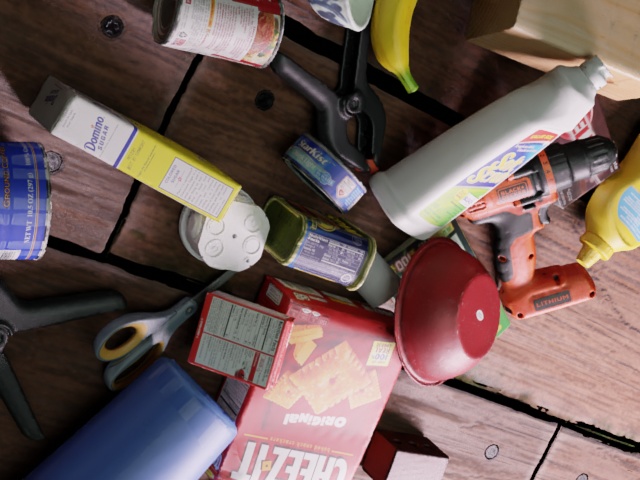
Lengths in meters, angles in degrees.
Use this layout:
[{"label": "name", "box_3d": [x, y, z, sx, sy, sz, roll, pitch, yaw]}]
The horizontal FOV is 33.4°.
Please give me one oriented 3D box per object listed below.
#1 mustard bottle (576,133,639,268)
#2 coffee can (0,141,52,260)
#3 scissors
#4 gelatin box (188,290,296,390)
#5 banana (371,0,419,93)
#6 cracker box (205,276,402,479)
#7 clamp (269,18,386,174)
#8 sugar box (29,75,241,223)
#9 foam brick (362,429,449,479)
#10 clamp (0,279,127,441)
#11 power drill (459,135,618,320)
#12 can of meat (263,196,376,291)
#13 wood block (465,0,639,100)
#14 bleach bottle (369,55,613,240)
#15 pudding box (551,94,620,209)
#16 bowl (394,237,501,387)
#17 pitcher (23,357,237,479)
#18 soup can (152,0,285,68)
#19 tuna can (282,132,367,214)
[{"label": "mustard bottle", "box_3d": [0.365, -0.046, 1.245, 0.191, 0.058, 0.096, -51, 128, -3]}, {"label": "coffee can", "box_3d": [-0.304, -0.034, 0.886, 0.140, 0.103, 0.103, 0, 107, -27]}, {"label": "scissors", "box_3d": [-0.144, 0.064, 1.037, 0.201, 0.016, 0.096, -48, 146, -4]}, {"label": "gelatin box", "box_3d": [-0.076, 0.097, 1.039, 0.089, 0.030, 0.073, 18, 97, 13]}, {"label": "banana", "box_3d": [0.094, -0.244, 1.038, 0.069, 0.037, 0.198, 27, 80, -31]}, {"label": "cracker box", "box_3d": [-0.015, 0.162, 1.119, 0.164, 0.072, 0.214, 18, 100, -30]}, {"label": "clamp", "box_3d": [0.014, -0.137, 1.046, 0.120, 0.039, 0.171, -24, 114, -22]}, {"label": "sugar box", "box_3d": [-0.163, -0.081, 0.946, 0.176, 0.093, 0.048, 31, 91, -32]}, {"label": "foam brick", "box_3d": [0.098, 0.255, 1.220, 0.078, 0.053, 0.051, 14, 100, -30]}, {"label": "clamp", "box_3d": [-0.298, 0.094, 0.973, 0.209, 0.036, 0.164, 23, 96, -35]}, {"label": "power drill", "box_3d": [0.247, -0.014, 1.170, 0.184, 0.057, 0.187, -17, 116, 8]}, {"label": "can of meat", "box_3d": [-0.007, 0.001, 1.050, 0.083, 0.102, 0.057, 19, 99, -29]}, {"label": "wood block", "box_3d": [0.264, -0.219, 1.095, 0.205, 0.091, 0.090, 16, 85, -25]}, {"label": "bleach bottle", "box_3d": [0.175, -0.100, 1.063, 0.251, 0.068, 0.102, -36, 154, 15]}, {"label": "pudding box", "box_3d": [0.278, -0.106, 1.191, 0.090, 0.039, 0.113, -33, 119, -14]}, {"label": "bowl", "box_3d": [0.144, 0.078, 1.123, 0.161, 0.055, 0.162, -7, 99, -52]}, {"label": "pitcher", "box_3d": [-0.196, 0.236, 1.031, 0.242, 0.149, 0.145, -45, 107, -9]}, {"label": "soup can", "box_3d": [-0.092, -0.197, 0.956, 0.102, 0.069, 0.068, 8, 104, -28]}, {"label": "tuna can", "box_3d": [0.004, -0.064, 1.041, 0.034, 0.086, 0.086, -47, 121, -2]}]
